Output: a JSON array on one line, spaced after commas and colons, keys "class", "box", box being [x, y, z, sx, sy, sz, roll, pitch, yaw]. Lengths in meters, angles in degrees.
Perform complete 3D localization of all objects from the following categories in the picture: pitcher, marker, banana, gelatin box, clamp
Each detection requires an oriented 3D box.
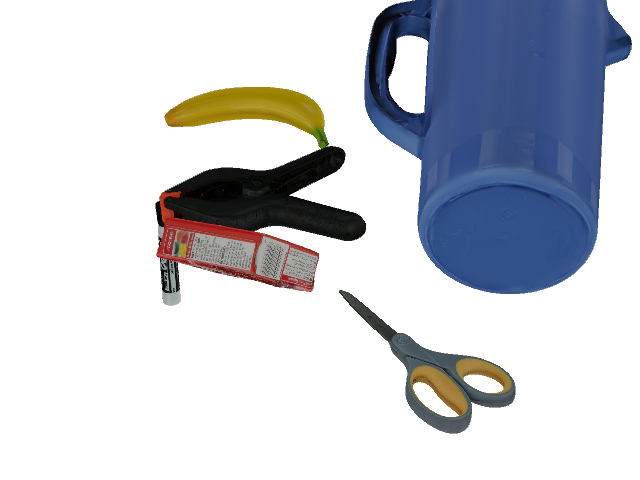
[{"class": "pitcher", "box": [0.119, -0.086, 0.723, 0.149, 0.242, 0.145, -27, -56, 34]}, {"class": "marker", "box": [-0.157, 0.011, 1.099, 0.020, 0.121, 0.020, 0, 28, 0]}, {"class": "banana", "box": [-0.077, -0.147, 1.208, 0.198, 0.037, 0.069, 8, 42, 17]}, {"class": "gelatin box", "box": [-0.052, 0.010, 0.698, 0.073, 0.030, 0.089, 10, -5, 25]}, {"class": "clamp", "box": [-0.048, -0.042, 0.908, 0.171, 0.039, 0.120, 2, 32, 0]}]

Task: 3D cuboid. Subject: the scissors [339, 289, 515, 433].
[{"class": "scissors", "box": [0.089, 0.089, 0.880, 0.096, 0.016, 0.202, -6, 30, -15]}]
